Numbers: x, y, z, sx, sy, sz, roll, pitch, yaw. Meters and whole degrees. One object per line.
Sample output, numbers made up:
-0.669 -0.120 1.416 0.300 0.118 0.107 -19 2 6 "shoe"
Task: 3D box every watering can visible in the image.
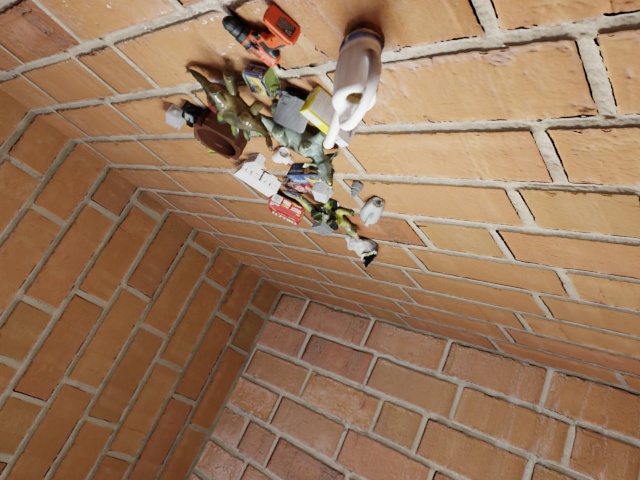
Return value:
0.073 -0.365 1.255 0.104 0.227 0.344 12 166 -15 "watering can"

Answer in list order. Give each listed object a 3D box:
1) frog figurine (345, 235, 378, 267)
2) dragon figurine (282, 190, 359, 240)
0.199 0.030 2.454 0.135 0.122 0.162 37 -163 -52 "frog figurine"
0.007 -0.115 2.276 0.409 0.123 0.241 29 170 -6 "dragon figurine"
